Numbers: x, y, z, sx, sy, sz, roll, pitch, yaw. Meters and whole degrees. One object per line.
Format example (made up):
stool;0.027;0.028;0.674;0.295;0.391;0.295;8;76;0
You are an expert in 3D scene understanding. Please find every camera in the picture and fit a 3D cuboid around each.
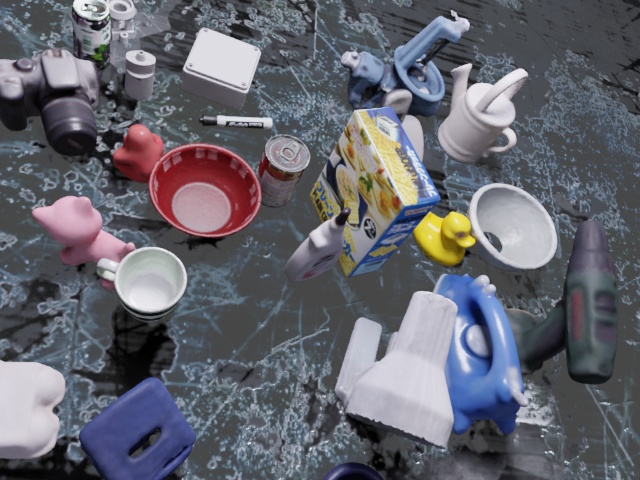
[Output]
camera;-0.378;-0.193;0.810;0.143;0.100;0.136;-12;67;-26

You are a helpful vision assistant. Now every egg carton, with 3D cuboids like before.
egg carton;-0.360;0.184;0.620;0.150;0.069;0.107;4;60;-18

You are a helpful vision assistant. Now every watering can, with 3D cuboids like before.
watering can;0.295;-0.240;1.037;0.173;0.194;0.101;37;56;3

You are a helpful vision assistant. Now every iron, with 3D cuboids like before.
iron;0.230;0.140;0.826;0.119;0.141;0.258;5;60;-18

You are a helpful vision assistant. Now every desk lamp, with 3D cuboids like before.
desk lamp;0.095;0.165;0.717;0.118;0.213;0.203;23;56;-7

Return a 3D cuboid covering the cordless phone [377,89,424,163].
cordless phone;0.128;-0.178;0.943;0.148;0.185;0.094;-21;71;-29

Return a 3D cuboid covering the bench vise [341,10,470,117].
bench vise;0.152;-0.303;1.002;0.208;0.219;0.121;-9;65;-25

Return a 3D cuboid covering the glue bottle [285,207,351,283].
glue bottle;0.007;0.003;0.800;0.078;0.173;0.037;-25;72;-30

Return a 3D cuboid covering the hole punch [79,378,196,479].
hole punch;-0.200;0.224;0.645;0.101;0.091;0.109;46;57;9

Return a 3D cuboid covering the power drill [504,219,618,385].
power drill;0.356;0.110;0.850;0.076;0.208;0.229;13;58;-13

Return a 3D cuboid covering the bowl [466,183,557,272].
bowl;0.315;-0.010;0.985;0.168;0.074;0.167;9;59;-16

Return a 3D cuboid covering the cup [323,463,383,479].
cup;0.018;0.323;0.668;0.118;0.095;0.091;-29;75;-31

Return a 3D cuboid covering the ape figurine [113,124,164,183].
ape figurine;-0.259;-0.131;0.825;0.078;0.092;0.076;-15;68;-27

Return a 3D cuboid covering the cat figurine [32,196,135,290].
cat figurine;-0.291;-0.007;0.726;0.128;0.117;0.067;28;56;-3

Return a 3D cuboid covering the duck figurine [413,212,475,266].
duck figurine;0.208;-0.016;0.940;0.104;0.086;0.078;46;56;9
